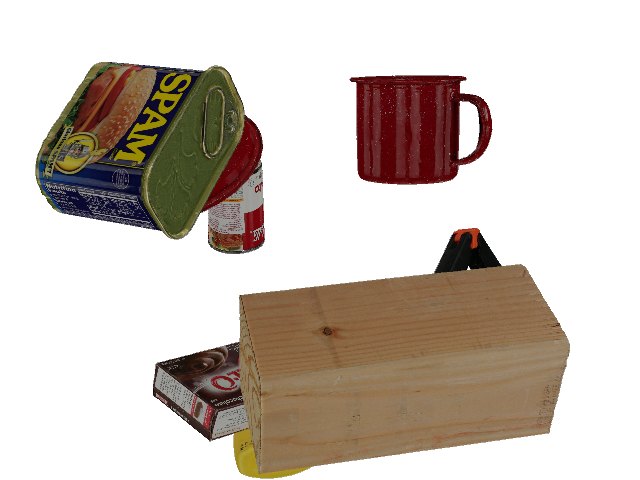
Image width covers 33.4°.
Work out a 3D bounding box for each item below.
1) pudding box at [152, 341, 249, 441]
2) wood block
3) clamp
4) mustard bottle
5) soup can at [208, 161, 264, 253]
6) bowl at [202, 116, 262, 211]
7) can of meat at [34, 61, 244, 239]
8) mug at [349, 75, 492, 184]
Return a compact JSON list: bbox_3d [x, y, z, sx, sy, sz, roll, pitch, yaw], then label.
[{"bbox_3d":[-0.087,0.139,0.999,0.090,0.039,0.113,29,28,37],"label":"pudding box"},{"bbox_3d":[0.052,0.085,0.736,0.206,0.090,0.091,-5,38,-11],"label":"wood block"},{"bbox_3d":[0.131,0.077,0.968,0.120,0.171,0.039,-14,1,-37],"label":"clamp"},{"bbox_3d":[-0.065,0.197,1.255,0.096,0.058,0.192,-9,29,-10],"label":"mustard bottle"},{"bbox_3d":[-0.101,-0.045,1.253,0.068,0.102,0.068,0,28,0],"label":"soup can"},{"bbox_3d":[-0.136,-0.089,0.947,0.162,0.055,0.162,-9,43,9],"label":"bowl"},{"bbox_3d":[-0.105,-0.056,0.618,0.084,0.102,0.057,9,-33,26],"label":"can of meat"},{"bbox_3d":[0.081,-0.089,0.848,0.117,0.081,0.093,5,12,27],"label":"mug"}]
